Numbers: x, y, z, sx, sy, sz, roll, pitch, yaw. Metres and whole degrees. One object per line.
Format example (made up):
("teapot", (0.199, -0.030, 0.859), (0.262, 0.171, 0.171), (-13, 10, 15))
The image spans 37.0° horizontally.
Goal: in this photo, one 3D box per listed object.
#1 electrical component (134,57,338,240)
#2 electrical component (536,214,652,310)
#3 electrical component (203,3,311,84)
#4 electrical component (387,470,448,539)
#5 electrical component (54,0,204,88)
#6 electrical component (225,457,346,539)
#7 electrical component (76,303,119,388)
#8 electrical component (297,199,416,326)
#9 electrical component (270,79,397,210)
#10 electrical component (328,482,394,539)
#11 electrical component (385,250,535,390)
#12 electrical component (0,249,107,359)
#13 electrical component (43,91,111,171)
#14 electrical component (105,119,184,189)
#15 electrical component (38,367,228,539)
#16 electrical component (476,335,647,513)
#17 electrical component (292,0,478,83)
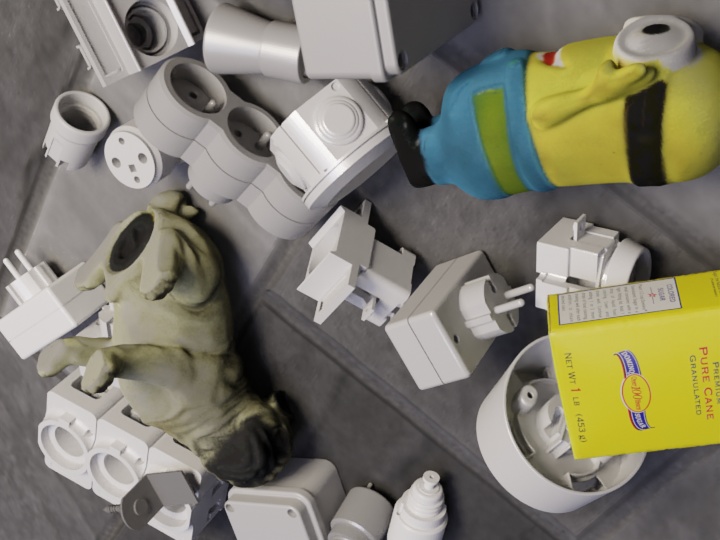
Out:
("electrical component", (-0.087, -0.068, 0.696), (0.138, 0.052, 0.074), (37, 131, -13))
("electrical component", (0.136, 0.001, 0.628), (0.055, 0.048, 0.066), (16, 125, 31))
("electrical component", (-0.058, -0.137, 0.661), (0.065, 0.044, 0.044), (14, 124, 16))
("electrical component", (0.045, 0.179, 0.789), (0.040, 0.040, 0.078), (23, 127, 16))
("electrical component", (-0.161, -0.185, 0.675), (0.063, 0.079, 0.121), (0, 120, 55))
("electrical component", (-0.050, 0.210, 0.851), (0.078, 0.057, 0.113), (-3, 116, 31))
("electrical component", (-0.182, 0.048, 0.837), (0.066, 0.047, 0.076), (14, 124, 22))
("electrical component", (0.000, 0.000, 0.691), (0.064, 0.081, 0.042), (30, 132, -18))
("electrical component", (-0.012, -0.077, 0.645), (0.051, 0.080, 0.080), (50, 130, 2))
("electrical component", (-0.005, 0.200, 0.810), (0.040, 0.078, 0.040), (21, 141, 18))
("electrical component", (0.071, 0.025, 0.654), (0.076, 0.083, 0.047), (-20, 106, 36))
("electrical component", (-0.257, 0.018, 0.862), (0.083, 0.047, 0.075), (-28, 101, 38))
("electrical component", (-0.204, -0.098, 0.769), (0.040, 0.040, 0.046), (42, 135, 2))
("electrical component", (-0.140, -0.084, 0.728), (0.045, 0.055, 0.045), (14, 123, 22))
("electrical component", (-0.186, 0.152, 0.891), (0.150, 0.061, 0.089), (25, 127, 15))
("electrical component", (0.124, 0.096, 0.661), (0.099, 0.099, 0.064), (40, 136, 4))
("electrical component", (0.011, -0.165, 0.560), (0.056, 0.109, 0.108), (6, 120, 30))
